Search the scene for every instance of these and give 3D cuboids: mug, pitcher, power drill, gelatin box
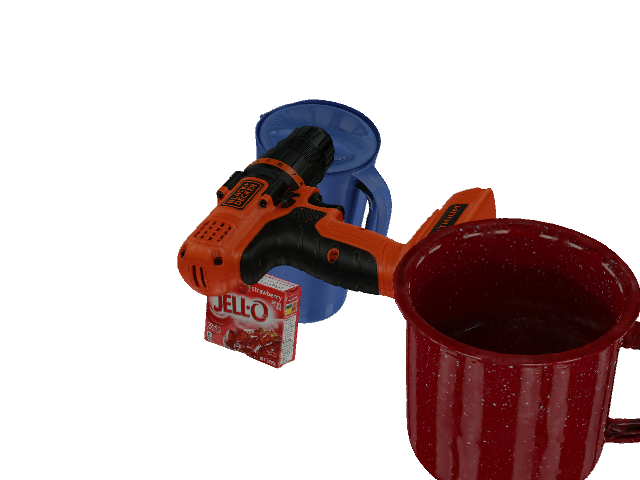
[{"bbox_3d":[0.087,0.051,0.423,0.117,0.081,0.093,7,35,14],"label":"mug"},{"bbox_3d":[-0.005,-0.020,1.188,0.145,0.243,0.149,3,41,-3],"label":"pitcher"},{"bbox_3d":[0.020,-0.014,0.732,0.188,0.057,0.184,11,41,26],"label":"power drill"},{"bbox_3d":[-0.062,0.065,0.957,0.089,0.073,0.030,18,21,31],"label":"gelatin box"}]
